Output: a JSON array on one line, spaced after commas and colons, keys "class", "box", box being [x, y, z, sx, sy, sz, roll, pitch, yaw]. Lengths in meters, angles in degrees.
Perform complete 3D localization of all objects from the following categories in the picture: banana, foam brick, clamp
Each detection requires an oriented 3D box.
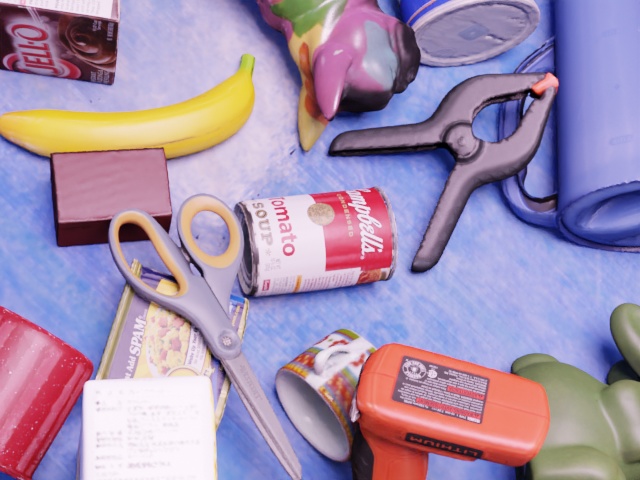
[{"class": "banana", "box": [-0.125, -0.084, 0.763, 0.197, 0.037, 0.070, -16, 46, -21]}, {"class": "foam brick", "box": [-0.143, -0.030, 0.728, 0.078, 0.053, 0.051, -4, 72, -15]}, {"class": "clamp", "box": [0.094, -0.073, 0.785, 0.171, 0.039, 0.120, -44, 87, 0]}]

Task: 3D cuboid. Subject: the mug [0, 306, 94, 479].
[{"class": "mug", "box": [-0.199, 0.089, 0.653, 0.093, 0.117, 0.081, 45, 67, -43]}]

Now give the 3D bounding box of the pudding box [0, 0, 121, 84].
[{"class": "pudding box", "box": [-0.182, -0.147, 0.728, 0.090, 0.114, 0.039, 6, 73, -11]}]

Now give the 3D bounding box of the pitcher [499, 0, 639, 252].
[{"class": "pitcher", "box": [0.230, -0.120, 0.818, 0.149, 0.145, 0.243, 11, 65, -23]}]

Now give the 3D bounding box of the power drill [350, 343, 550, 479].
[{"class": "power drill", "box": [0.076, 0.155, 0.637, 0.184, 0.188, 0.057, 14, 41, 4]}]

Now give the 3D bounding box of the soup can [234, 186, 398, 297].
[{"class": "soup can", "box": [-0.005, 0.001, 0.743, 0.102, 0.069, 0.068, -6, 73, -15]}]

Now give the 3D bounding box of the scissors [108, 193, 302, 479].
[{"class": "scissors", "box": [-0.052, 0.049, 0.683, 0.202, 0.016, 0.096, 47, 59, 4]}]

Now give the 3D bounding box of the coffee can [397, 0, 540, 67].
[{"class": "coffee can", "box": [0.104, -0.221, 0.827, 0.102, 0.103, 0.140, -6, 73, -16]}]

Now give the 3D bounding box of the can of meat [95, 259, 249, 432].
[{"class": "can of meat", "box": [-0.099, 0.074, 0.700, 0.084, 0.057, 0.102, 18, 68, -9]}]
